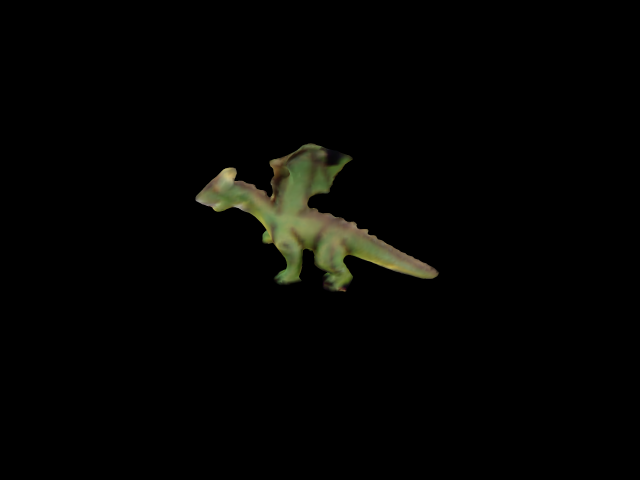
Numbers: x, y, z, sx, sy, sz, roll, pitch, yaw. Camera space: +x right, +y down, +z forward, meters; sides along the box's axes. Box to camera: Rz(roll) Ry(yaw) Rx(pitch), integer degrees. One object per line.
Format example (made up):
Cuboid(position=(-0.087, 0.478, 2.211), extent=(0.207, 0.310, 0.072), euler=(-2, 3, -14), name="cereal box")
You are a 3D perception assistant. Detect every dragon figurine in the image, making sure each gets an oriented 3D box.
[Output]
Cuboid(position=(0.003, -0.043, 0.850), extent=(0.410, 0.237, 0.125), euler=(4, 41, 5), name="dragon figurine")
